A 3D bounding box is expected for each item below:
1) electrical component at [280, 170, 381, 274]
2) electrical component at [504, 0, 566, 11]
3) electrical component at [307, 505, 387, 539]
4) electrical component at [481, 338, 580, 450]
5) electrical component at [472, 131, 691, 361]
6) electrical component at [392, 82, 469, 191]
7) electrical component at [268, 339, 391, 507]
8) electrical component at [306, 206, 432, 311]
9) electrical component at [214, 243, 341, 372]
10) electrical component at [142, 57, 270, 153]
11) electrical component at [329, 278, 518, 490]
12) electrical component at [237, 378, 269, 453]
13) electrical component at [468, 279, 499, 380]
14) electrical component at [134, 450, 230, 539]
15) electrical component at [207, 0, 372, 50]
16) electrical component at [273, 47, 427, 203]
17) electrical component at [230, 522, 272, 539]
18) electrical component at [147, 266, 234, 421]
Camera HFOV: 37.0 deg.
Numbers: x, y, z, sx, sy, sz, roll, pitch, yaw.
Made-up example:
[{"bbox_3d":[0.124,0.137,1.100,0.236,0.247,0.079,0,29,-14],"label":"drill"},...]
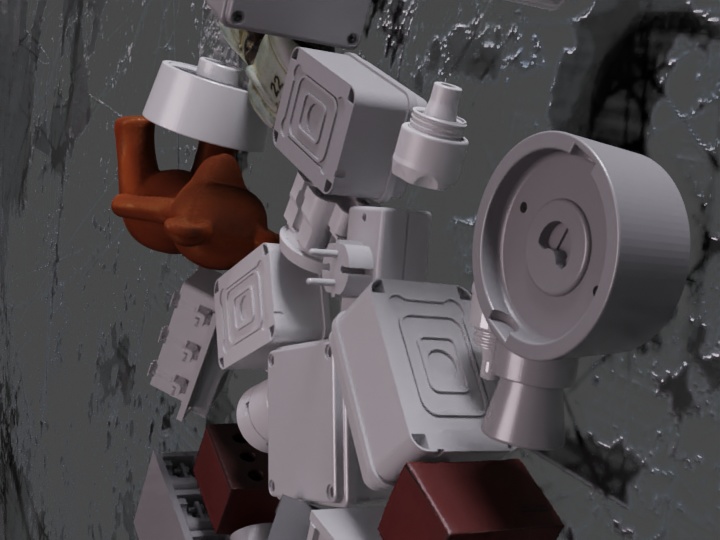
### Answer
[{"bbox_3d":[-0.024,-0.033,0.767,0.078,0.058,0.057,54,130,49],"label":"electrical component"},{"bbox_3d":[0.068,-0.203,0.567,0.056,0.109,0.108,49,129,55],"label":"electrical component"},{"bbox_3d":[0.036,0.196,0.597,0.150,0.089,0.061,36,118,57],"label":"electrical component"},{"bbox_3d":[0.089,0.061,0.563,0.045,0.045,0.055,22,105,60],"label":"electrical component"},{"bbox_3d":[0.110,-0.010,0.518,0.108,0.060,0.108,-11,77,60],"label":"electrical component"},{"bbox_3d":[0.046,-0.083,0.659,0.043,0.043,0.062,42,123,55],"label":"electrical component"},{"bbox_3d":[-0.017,0.104,0.738,0.109,0.056,0.108,-15,73,60],"label":"electrical component"},{"bbox_3d":[0.000,0.000,0.699,0.047,0.076,0.083,9,95,61],"label":"electrical component"},{"bbox_3d":[-0.064,0.031,0.831,0.113,0.057,0.078,-32,59,56],"label":"electrical component"},{"bbox_3d":[-0.124,-0.146,0.913,0.108,0.108,0.060,38,114,56],"label":"electrical component"},{"bbox_3d":[0.034,0.068,0.628,0.057,0.078,0.113,-49,46,44],"label":"electrical component"},{"bbox_3d":[-0.059,0.106,0.817,0.047,0.055,0.055,-37,55,50],"label":"electrical component"},{"bbox_3d":[0.077,0.031,0.599,0.035,0.035,0.061,26,111,59],"label":"electrical component"},{"bbox_3d":[-0.144,0.240,0.946,0.150,0.062,0.089,54,132,49],"label":"electrical component"},{"bbox_3d":[-0.043,-0.223,0.770,0.056,0.109,0.108,51,130,54],"label":"electrical component"},{"bbox_3d":[-0.009,-0.102,0.745,0.113,0.057,0.078,47,127,53],"label":"electrical component"},{"bbox_3d":[-0.066,0.232,0.826,0.079,0.043,0.077,-50,45,47],"label":"electrical component"},{"bbox_3d":[-0.137,0.060,0.940,0.121,0.063,0.078,-67,-6,32],"label":"electrical component"}]
